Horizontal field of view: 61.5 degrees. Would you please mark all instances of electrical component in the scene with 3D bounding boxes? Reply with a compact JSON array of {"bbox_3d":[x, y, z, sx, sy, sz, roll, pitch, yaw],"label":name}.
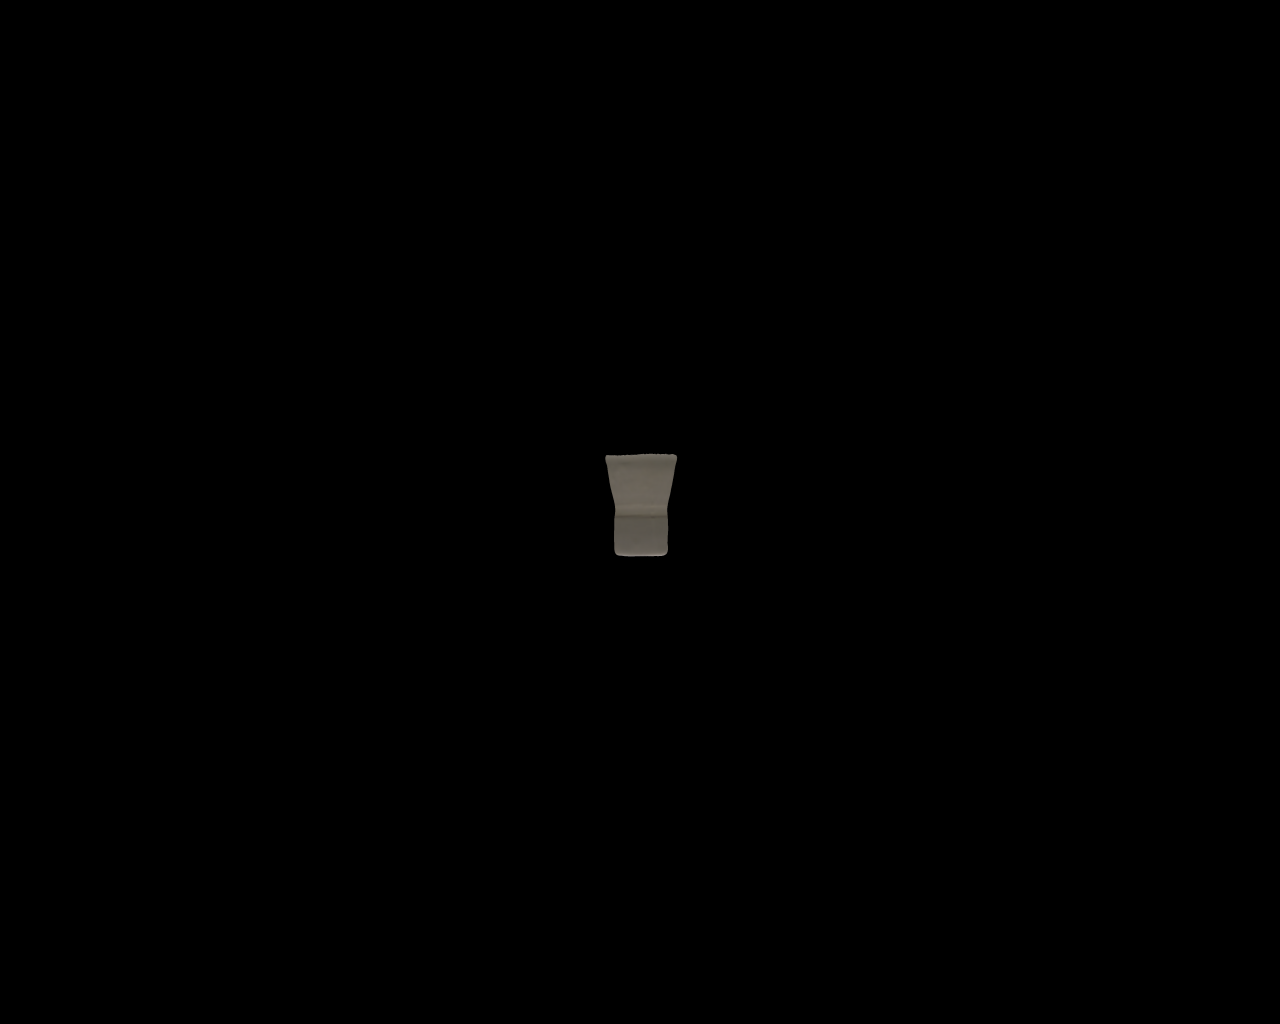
[{"bbox_3d":[0.001,-0.003,0.650,0.044,0.065,0.044,0,0,0],"label":"electrical component"}]
